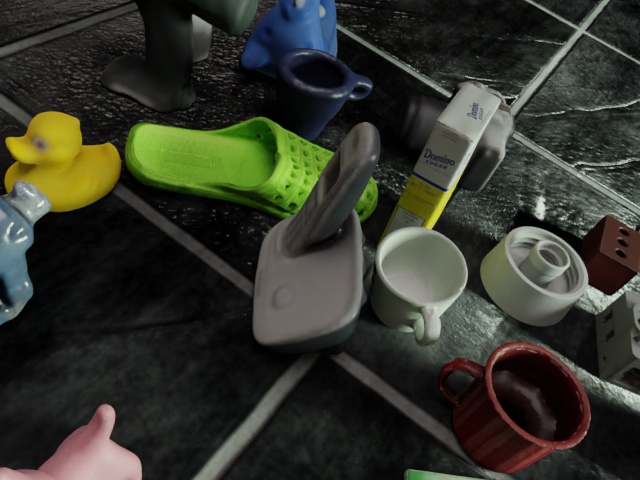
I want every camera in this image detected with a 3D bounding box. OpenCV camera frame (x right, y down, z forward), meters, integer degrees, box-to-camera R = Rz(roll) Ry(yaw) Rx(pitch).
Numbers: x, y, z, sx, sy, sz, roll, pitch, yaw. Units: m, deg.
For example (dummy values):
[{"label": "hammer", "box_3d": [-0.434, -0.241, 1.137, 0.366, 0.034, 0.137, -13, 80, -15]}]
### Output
[{"label": "camera", "box_3d": [0.172, -0.156, 0.741, 0.137, 0.101, 0.143, 17, 47, -5]}]

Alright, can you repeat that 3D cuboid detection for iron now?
[{"label": "iron", "box_3d": [-0.017, -0.316, 0.781, 0.118, 0.141, 0.258, 20, 47, -3]}]

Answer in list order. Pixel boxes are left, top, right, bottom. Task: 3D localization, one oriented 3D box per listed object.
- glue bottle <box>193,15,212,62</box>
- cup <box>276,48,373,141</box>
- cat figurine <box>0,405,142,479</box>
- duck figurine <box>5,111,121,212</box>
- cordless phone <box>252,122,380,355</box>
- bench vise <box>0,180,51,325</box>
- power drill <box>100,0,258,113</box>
[{"label": "glue bottle", "box_3d": [-0.161, -0.310, 0.700, 0.078, 0.173, 0.037, 42, 50, 17]}, {"label": "cup", "box_3d": [-0.002, -0.166, 0.690, 0.118, 0.095, 0.091, 1, 51, -19]}, {"label": "cat figurine", "box_3d": [-0.164, 0.154, 0.339, 0.067, 0.117, 0.128, 31, 47, 7]}, {"label": "duck figurine", "box_3d": [-0.240, -0.081, 0.534, 0.105, 0.086, 0.077, -16, 58, -31]}, {"label": "cordless phone", "box_3d": [0.004, 0.002, 0.486, 0.094, 0.185, 0.147, 9, 48, -13]}, {"label": "bench vise", "box_3d": [-0.280, -0.001, 0.359, 0.121, 0.219, 0.207, 23, 47, 1]}, {"label": "power drill", "box_3d": [-0.185, -0.253, 0.619, 0.229, 0.208, 0.076, 23, 47, 0]}]
